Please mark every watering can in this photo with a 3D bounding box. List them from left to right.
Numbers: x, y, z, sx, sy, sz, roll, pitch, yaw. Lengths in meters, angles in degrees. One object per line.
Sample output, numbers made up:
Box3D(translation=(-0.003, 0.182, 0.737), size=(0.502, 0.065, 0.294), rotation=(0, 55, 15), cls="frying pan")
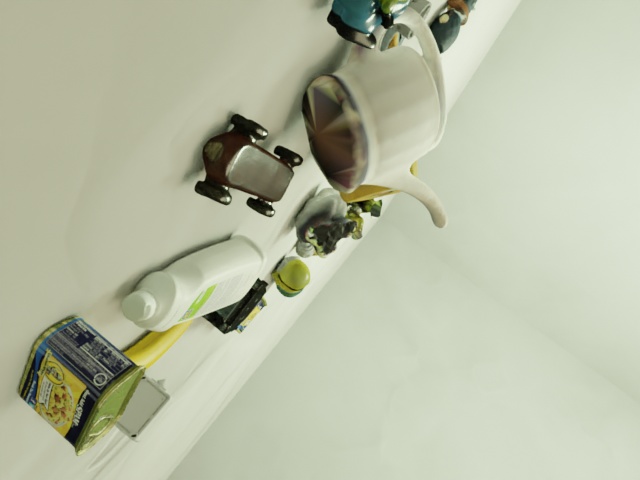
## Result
Box3D(translation=(0.095, -0.129, 0.697), size=(0.227, 0.105, 0.341), rotation=(-28, 121, -27), cls="watering can")

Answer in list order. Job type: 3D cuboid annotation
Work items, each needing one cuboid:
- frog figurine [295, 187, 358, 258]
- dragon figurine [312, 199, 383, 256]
Box3D(translation=(0.003, -0.056, 1.107), size=(0.163, 0.122, 0.134), rotation=(-105, -149, -52), cls="frog figurine")
Box3D(translation=(0.094, -0.102, 1.495), size=(0.416, 0.122, 0.240), rotation=(-49, -171, -21), cls="dragon figurine")
